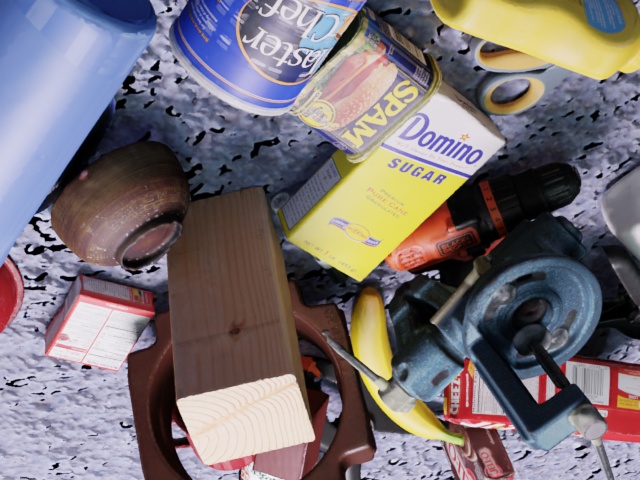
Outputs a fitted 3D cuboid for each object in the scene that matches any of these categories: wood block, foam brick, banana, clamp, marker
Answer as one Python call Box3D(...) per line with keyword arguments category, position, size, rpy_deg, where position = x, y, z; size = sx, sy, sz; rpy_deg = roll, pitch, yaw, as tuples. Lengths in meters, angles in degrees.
Box3D(category="wood block", position=(-0.069, 0.063, 0.865), size=(0.091, 0.206, 0.090), rpy_deg=(-13, 135, 1))
Box3D(category="foam brick", position=(-0.028, 0.185, 1.027), size=(0.051, 0.053, 0.078), rpy_deg=(16, 111, 15))
Box3D(category="banana", position=(0.072, 0.129, 1.055), size=(0.070, 0.037, 0.197), rpy_deg=(-21, 114, 27))
Box3D(category="clamp", position=(0.031, 0.202, 1.095), size=(0.164, 0.036, 0.209), rpy_deg=(-52, 122, -15))
Box3D(category="clamp", position=(0.290, 0.052, 0.972), size=(0.171, 0.039, 0.120), rpy_deg=(4, 145, -22))
Box3D(category="marker", position=(-0.006, 0.001, 0.949), size=(0.020, 0.020, 0.121), rpy_deg=(-26, 133, 14))

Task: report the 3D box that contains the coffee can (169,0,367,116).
Box3D(category="coffee can", position=(-0.025, -0.169, 0.721), size=(0.102, 0.103, 0.140), rpy_deg=(20, 126, -28))

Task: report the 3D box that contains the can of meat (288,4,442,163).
Box3D(category="can of meat", position=(0.026, -0.121, 0.812), size=(0.083, 0.057, 0.102), rpy_deg=(32, 120, -32))

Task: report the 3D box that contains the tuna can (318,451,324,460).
Box3D(category="tuna can", position=(0.009, 0.268, 1.166), size=(0.034, 0.086, 0.086), rpy_deg=(-21, 134, 6))

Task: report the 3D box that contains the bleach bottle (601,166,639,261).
Box3D(category="bleach bottle", position=(0.369, 0.012, 1.010), size=(0.103, 0.068, 0.250), rpy_deg=(-36, 132, 24))

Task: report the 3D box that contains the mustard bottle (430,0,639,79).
Box3D(category="mustard bottle", position=(0.173, -0.163, 0.773), size=(0.191, 0.096, 0.058), rpy_deg=(14, 128, -24))

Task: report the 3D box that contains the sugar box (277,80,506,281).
Box3D(category="sugar box", position=(0.058, -0.051, 0.881), size=(0.093, 0.048, 0.176), rpy_deg=(29, 118, -35))

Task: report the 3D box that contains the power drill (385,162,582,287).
Box3D(category="power drill", position=(0.165, 0.020, 0.979), size=(0.184, 0.057, 0.187), rpy_deg=(-20, 132, 12))

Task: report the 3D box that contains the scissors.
Box3D(category="scissors", position=(0.212, -0.137, 0.863), size=(0.201, 0.016, 0.096), rpy_deg=(2, 135, -14))

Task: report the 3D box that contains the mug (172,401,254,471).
Box3D(category="mug", position=(-0.106, 0.178, 1.050), size=(0.117, 0.093, 0.081), rpy_deg=(-19, 140, -6))

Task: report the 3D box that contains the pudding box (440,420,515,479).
Box3D(category="pudding box", position=(0.167, 0.234, 1.146), size=(0.039, 0.113, 0.090), rpy_deg=(-6, 135, -11))

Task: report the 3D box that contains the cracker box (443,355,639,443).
Box3D(category="cracker box", position=(0.240, 0.155, 1.036), size=(0.164, 0.072, 0.214), rpy_deg=(9, 169, -20))

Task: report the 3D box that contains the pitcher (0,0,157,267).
Box3D(category="pitcher", position=(-0.215, -0.094, 0.750), size=(0.145, 0.149, 0.243), rpy_deg=(35, 117, -19))

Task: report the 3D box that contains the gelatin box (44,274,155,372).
Box3D(category="gelatin box", position=(-0.202, 0.077, 0.974), size=(0.073, 0.030, 0.089), rpy_deg=(17, 127, -27))

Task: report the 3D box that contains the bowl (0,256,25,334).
Box3D(category="bowl", position=(-0.337, 0.062, 0.913), size=(0.162, 0.055, 0.162), rpy_deg=(-6, 135, -7))
